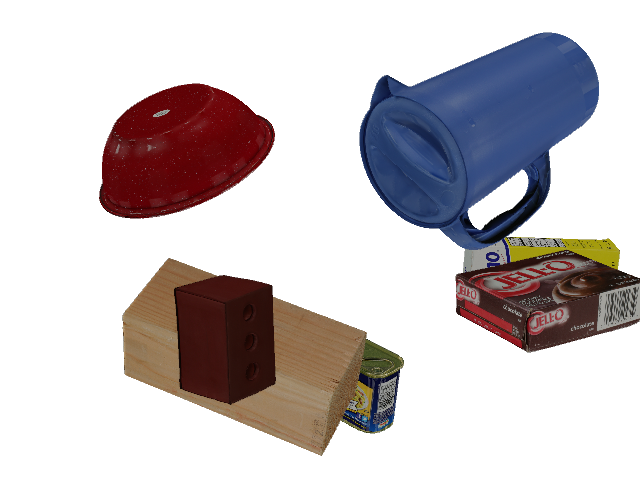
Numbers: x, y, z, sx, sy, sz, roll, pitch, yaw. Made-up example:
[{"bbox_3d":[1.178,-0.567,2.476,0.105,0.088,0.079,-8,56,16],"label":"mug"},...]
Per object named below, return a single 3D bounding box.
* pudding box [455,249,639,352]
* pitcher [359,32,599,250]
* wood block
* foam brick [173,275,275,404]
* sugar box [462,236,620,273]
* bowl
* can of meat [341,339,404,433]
[{"bbox_3d":[0.172,0.043,0.807,0.113,0.039,0.090,-9,20,-27],"label":"pudding box"},{"bbox_3d":[0.169,-0.109,1.050,0.242,0.149,0.145,-30,46,-34],"label":"pitcher"},{"bbox_3d":[-0.071,0.106,0.998,0.206,0.090,0.090,20,44,14],"label":"wood block"},{"bbox_3d":[-0.068,0.069,0.770,0.051,0.078,0.052,9,17,38],"label":"foam brick"},{"bbox_3d":[0.259,0.045,1.267,0.176,0.093,0.048,0,19,-4],"label":"sugar box"},{"bbox_3d":[-0.123,-0.086,0.901,0.162,0.055,0.162,-16,32,10],"label":"bowl"},{"bbox_3d":[0.043,0.164,1.235,0.102,0.084,0.057,24,30,36],"label":"can of meat"}]
